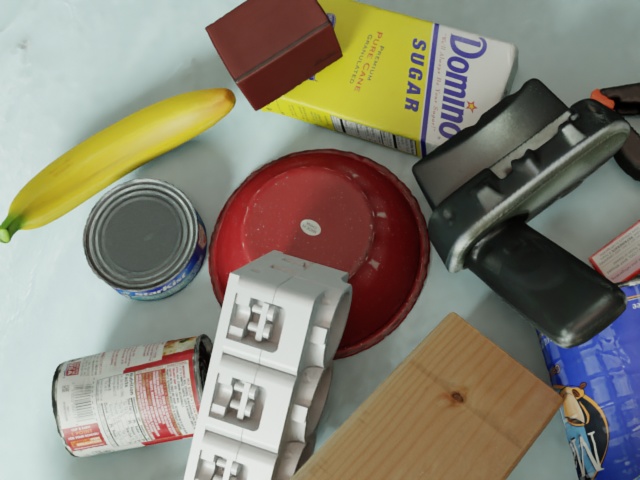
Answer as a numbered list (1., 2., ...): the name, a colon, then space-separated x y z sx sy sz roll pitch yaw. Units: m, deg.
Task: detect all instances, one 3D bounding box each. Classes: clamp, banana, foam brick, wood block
1. clamp: 0.262 -0.053 0.731 0.172 0.039 0.120 16 71 16
2. banana: -0.152 -0.058 0.787 0.197 0.037 0.070 -35 34 -10
3. foam brick: -0.032 -0.138 0.748 0.078 0.053 0.051 -32 70 0
4. wood block: 0.043 0.148 0.619 0.091 0.090 0.205 38 51 15

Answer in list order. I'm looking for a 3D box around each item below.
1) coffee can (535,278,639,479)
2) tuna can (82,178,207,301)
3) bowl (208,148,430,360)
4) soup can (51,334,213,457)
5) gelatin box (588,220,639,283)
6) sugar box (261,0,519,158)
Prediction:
1. coffee can: 0.199 0.104 0.654 0.103 0.103 0.140 -14 70 4
2. tuna can: -0.126 0.001 0.775 0.086 0.033 0.086 -3 72 8
3. bowl: -0.005 0.001 0.745 0.162 0.055 0.162 -2 72 7
4. soup can: -0.121 0.106 0.722 0.102 0.068 0.068 -11 71 5
5. gelatin box: 0.225 -0.003 0.685 0.089 0.073 0.030 -42 68 25
6. sugar box: 0.048 -0.118 0.781 0.176 0.048 0.093 17 77 15
